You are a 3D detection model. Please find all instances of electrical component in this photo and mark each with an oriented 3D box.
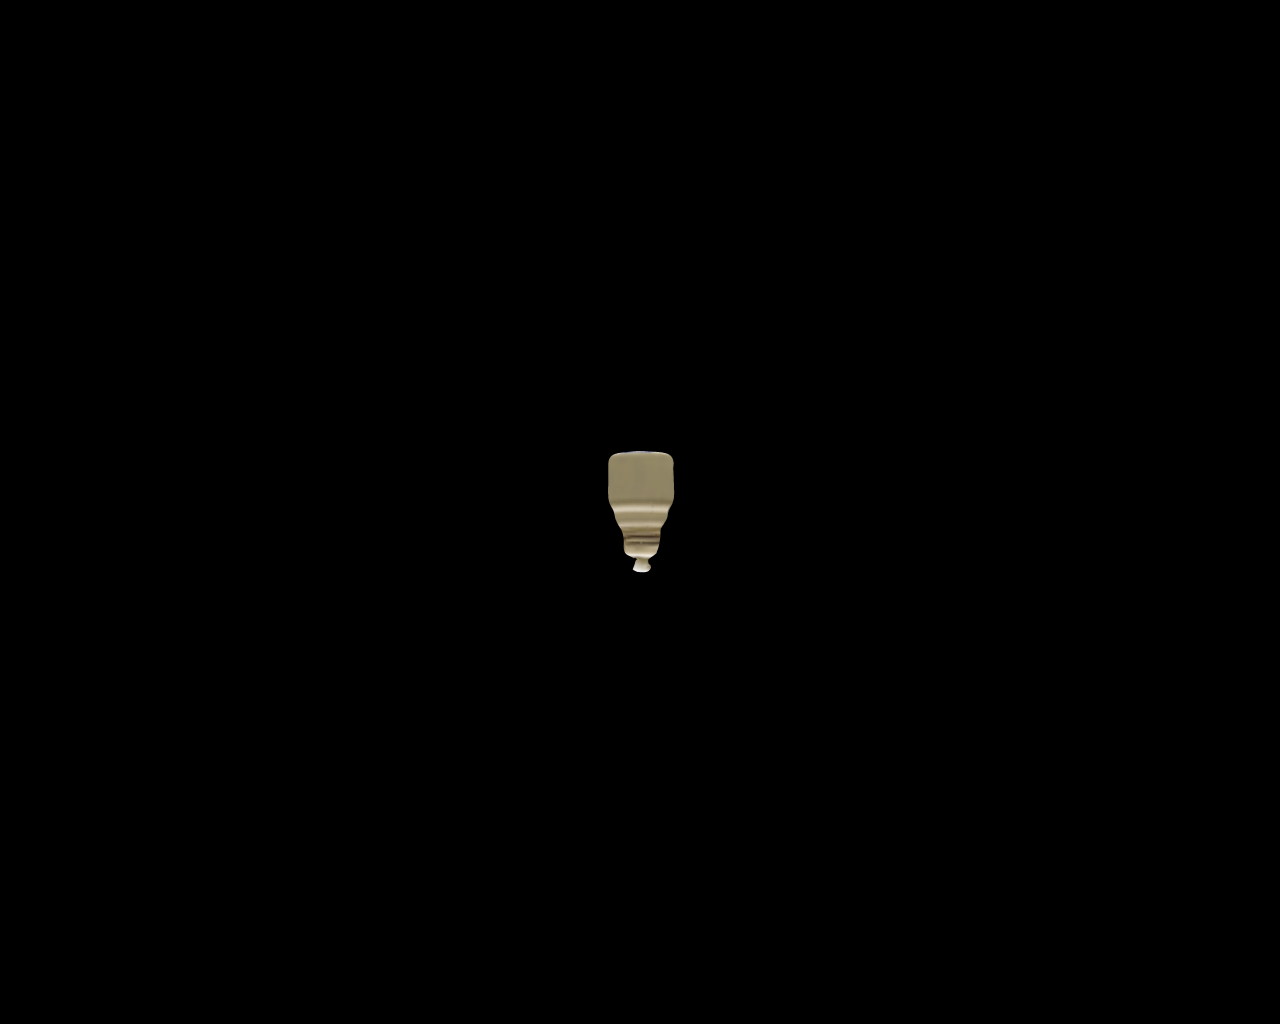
[{"bbox_3d":[0.001,-0.003,0.650,0.040,0.078,0.040,0,-3,0],"label":"electrical component"}]
